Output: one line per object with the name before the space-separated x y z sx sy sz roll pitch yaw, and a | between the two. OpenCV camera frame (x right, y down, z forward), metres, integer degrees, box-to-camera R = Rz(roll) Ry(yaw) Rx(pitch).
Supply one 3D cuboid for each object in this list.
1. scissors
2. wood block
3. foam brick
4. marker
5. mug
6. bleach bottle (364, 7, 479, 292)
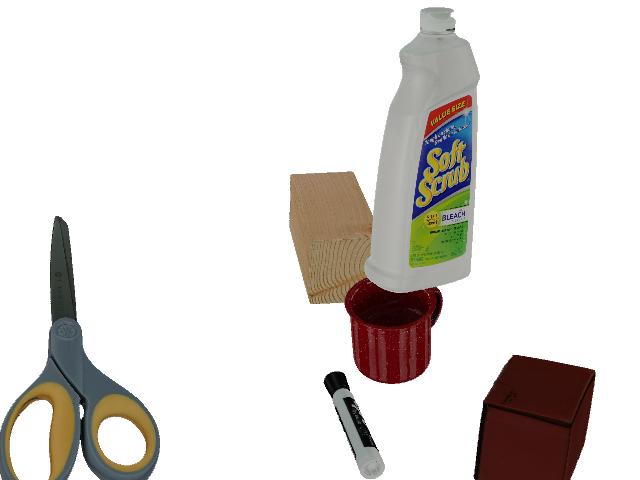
scissors | -0.133 0.067 0.630 0.096 0.201 0.016 14 -45 -9
wood block | 0.016 -0.008 1.384 0.090 0.090 0.206 -3 27 -8
foam brick | 0.127 0.108 0.632 0.053 0.051 0.078 11 20 22
marker | 0.024 0.139 0.829 0.020 0.020 0.121 0 27 -15
mug | 0.082 0.088 1.107 0.117 0.081 0.093 -30 43 -32
bleach bottle | 0.094 -0.083 0.973 0.102 0.251 0.068 -11 23 -27
